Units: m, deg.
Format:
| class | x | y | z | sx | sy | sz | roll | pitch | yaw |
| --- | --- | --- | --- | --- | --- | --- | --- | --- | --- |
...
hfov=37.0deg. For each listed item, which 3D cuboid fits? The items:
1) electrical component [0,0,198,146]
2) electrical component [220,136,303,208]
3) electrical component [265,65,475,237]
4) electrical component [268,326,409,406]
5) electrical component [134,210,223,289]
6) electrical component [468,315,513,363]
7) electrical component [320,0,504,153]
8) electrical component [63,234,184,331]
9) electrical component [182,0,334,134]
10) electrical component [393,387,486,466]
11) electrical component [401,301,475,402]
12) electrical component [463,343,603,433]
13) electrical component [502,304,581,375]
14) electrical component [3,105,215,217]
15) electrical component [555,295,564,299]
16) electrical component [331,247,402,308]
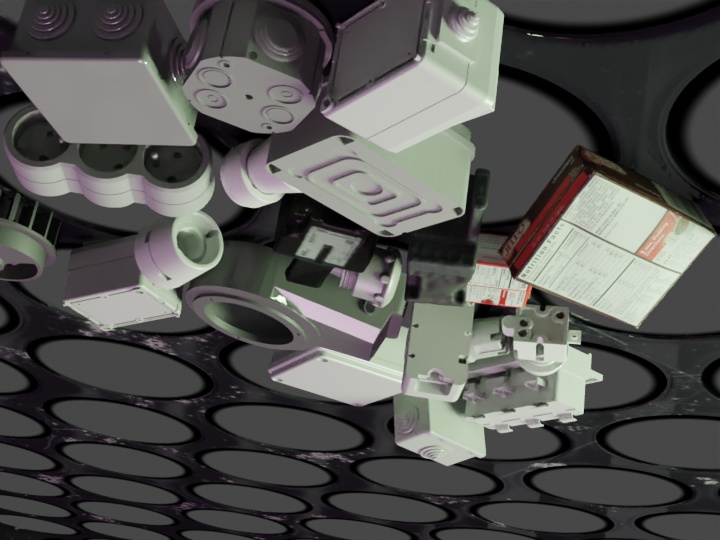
| class | x | y | z | sx | sy | sz | roll | pitch | yaw |
| --- | --- | --- | --- | --- | --- | --- | --- | --- | --- |
| electrical component | -0.145 | -0.116 | 0.626 | 0.100 | 0.048 | 0.099 | 3 | 156 | 13 |
| electrical component | -0.059 | -0.067 | 0.712 | 0.055 | 0.045 | 0.045 | -14 | 148 | 42 |
| electrical component | 0.008 | -0.074 | 0.659 | 0.113 | 0.057 | 0.078 | 28 | 150 | -37 |
| electrical component | -0.014 | 0.081 | 1.017 | 0.109 | 0.056 | 0.109 | 21 | 154 | -25 |
| electrical component | -0.141 | -0.018 | 0.842 | 0.055 | 0.055 | 0.047 | 27 | 147 | -36 |
| electrical component | 0.107 | 0.060 | 0.950 | 0.046 | 0.040 | 0.040 | -10 | 150 | 26 |
| electrical component | 0.034 | -0.109 | 0.563 | 0.061 | 0.061 | 0.096 | 25 | 152 | -32 |
| electrical component | -0.194 | 0.006 | 0.914 | 0.096 | 0.061 | 0.061 | -11 | 150 | 22 |
| electrical component | -0.057 | -0.116 | 0.593 | 0.080 | 0.051 | 0.080 | 7 | 156 | 3 |
| electrical component | 0.077 | 0.140 | 1.069 | 0.048 | 0.099 | 0.100 | -27 | 140 | 34 |
| electrical component | 0.065 | 0.059 | 0.899 | 0.050 | 0.089 | 0.055 | 9 | 156 | 1 |
| electrical component | 0.156 | 0.112 | 1.020 | 0.079 | 0.063 | 0.121 | 25 | 152 | -32 |
| electrical component | 0.156 | 0.060 | 0.926 | 0.066 | 0.048 | 0.055 | 4 | 148 | 11 |
| electrical component | -0.169 | -0.067 | 0.741 | 0.138 | 0.052 | 0.073 | 9 | 157 | -1 |
| electrical component | 0.153 | -0.008 | 0.773 | 0.045 | 0.045 | 0.055 | 5 | 157 | 8 |
| electrical component | 0.000 | 0.000 | 0.846 | 0.062 | 0.048 | 0.048 | 16 | 156 | -1 |
